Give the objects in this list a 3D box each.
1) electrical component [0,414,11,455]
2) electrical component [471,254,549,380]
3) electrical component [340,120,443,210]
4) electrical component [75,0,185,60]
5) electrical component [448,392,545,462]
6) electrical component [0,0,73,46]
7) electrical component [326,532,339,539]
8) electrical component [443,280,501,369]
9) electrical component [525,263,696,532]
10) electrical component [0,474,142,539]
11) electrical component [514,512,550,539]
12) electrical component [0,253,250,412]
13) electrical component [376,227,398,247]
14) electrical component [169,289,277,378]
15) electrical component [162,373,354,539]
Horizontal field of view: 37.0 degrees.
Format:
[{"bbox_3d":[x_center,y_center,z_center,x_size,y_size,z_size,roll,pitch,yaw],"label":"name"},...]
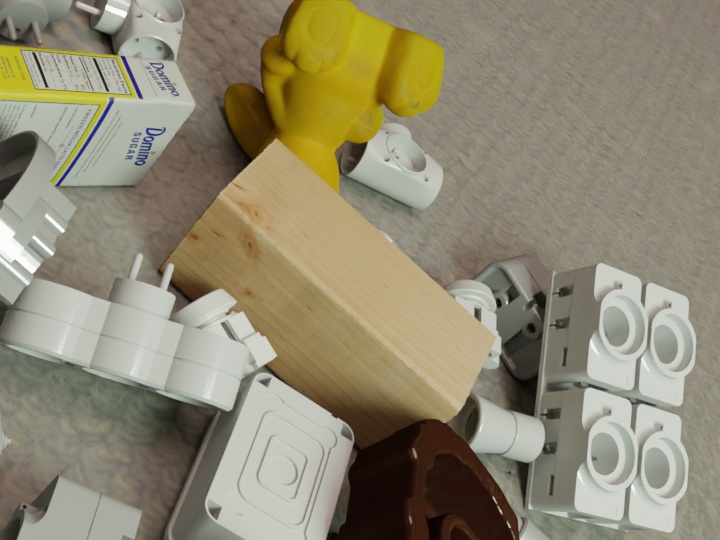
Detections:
[{"bbox_3d":[-0.221,0.074,0.531,0.096,0.062,0.061,9,51,-37],"label":"electrical component"},{"bbox_3d":[0.140,0.037,0.893,0.059,0.054,0.095,-13,66,-47],"label":"electrical component"},{"bbox_3d":[0.027,-0.098,0.917,0.077,0.044,0.079,24,44,-26],"label":"electrical component"},{"bbox_3d":[-0.178,-0.194,0.815,0.079,0.044,0.077,17,47,-31],"label":"electrical component"},{"bbox_3d":[0.103,0.119,0.793,0.065,0.044,0.044,18,46,-25],"label":"electrical component"},{"bbox_3d":[-0.242,-0.189,0.755,0.077,0.043,0.079,2,56,-41],"label":"electrical component"},{"bbox_3d":[-0.011,0.194,0.630,0.043,0.043,0.081,15,48,-33],"label":"electrical component"},{"bbox_3d":[0.083,0.042,0.846,0.066,0.048,0.055,25,51,-24],"label":"electrical component"},{"bbox_3d":[0.196,0.099,0.827,0.105,0.060,0.186,19,71,-30],"label":"electrical component"},{"bbox_3d":[-0.153,0.154,0.531,0.056,0.050,0.089,29,42,-20],"label":"electrical component"},{"bbox_3d":[0.102,0.185,0.741,0.078,0.040,0.040,44,39,-3],"label":"electrical component"},{"bbox_3d":[-0.130,0.027,0.623,0.138,0.052,0.073,19,76,-11],"label":"electrical component"},{"bbox_3d":[0.000,0.000,0.809,0.048,0.048,0.062,38,46,-10],"label":"electrical component"},{"bbox_3d":[-0.091,0.046,0.686,0.066,0.048,0.055,-28,85,-50],"label":"electrical component"},{"bbox_3d":[-0.059,0.129,0.632,0.078,0.057,0.113,35,40,-14],"label":"electrical component"}]
